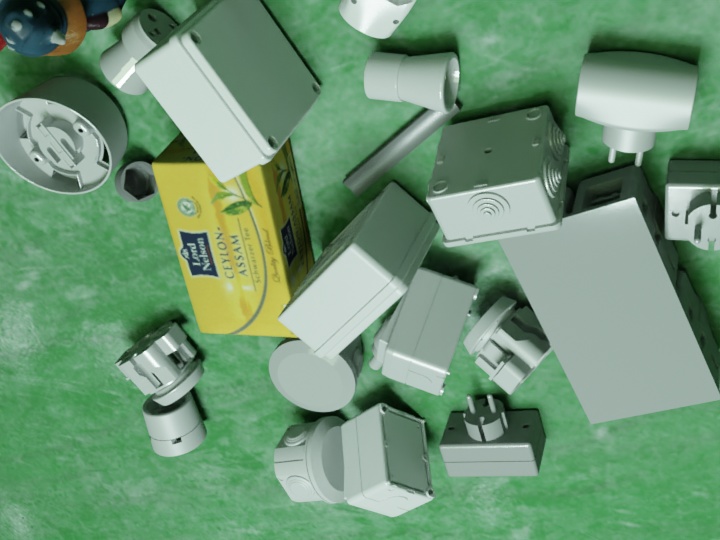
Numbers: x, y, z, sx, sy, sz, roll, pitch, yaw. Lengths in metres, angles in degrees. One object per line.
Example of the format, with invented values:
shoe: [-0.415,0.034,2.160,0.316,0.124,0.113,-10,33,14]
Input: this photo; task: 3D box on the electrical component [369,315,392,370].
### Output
electrical component: [0.027,0.066,0.938,0.035,0.035,0.061,33,130,-4]

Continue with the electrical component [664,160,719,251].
electrical component: [0.249,-0.039,0.757,0.066,0.076,0.047,3,124,18]

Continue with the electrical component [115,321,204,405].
electrical component: [-0.185,0.090,1.016,0.078,0.058,0.057,-28,108,33]

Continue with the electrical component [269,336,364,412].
electrical component: [-0.037,0.083,0.961,0.080,0.051,0.080,10,126,13]

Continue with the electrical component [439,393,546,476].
electrical component: [0.113,0.139,0.949,0.083,0.047,0.075,-5,121,23]

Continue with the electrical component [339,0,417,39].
electrical component: [0.005,-0.211,0.741,0.079,0.043,0.077,23,129,-14]

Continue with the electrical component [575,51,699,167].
electrical component: [0.190,-0.108,0.751,0.077,0.043,0.079,10,126,13]

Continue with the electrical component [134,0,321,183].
electrical component: [-0.094,-0.139,0.791,0.056,0.108,0.108,-23,113,34]

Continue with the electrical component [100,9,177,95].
electrical component: [-0.169,-0.170,0.837,0.045,0.045,0.055,44,126,-13]

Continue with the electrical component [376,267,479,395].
electrical component: [0.055,0.043,0.879,0.061,0.096,0.061,19,157,6]

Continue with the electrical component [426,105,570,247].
electrical component: [0.100,-0.069,0.778,0.100,0.099,0.048,-9,133,25]

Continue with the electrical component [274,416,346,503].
electrical component: [-0.039,0.180,1.013,0.051,0.080,0.080,-12,119,33]

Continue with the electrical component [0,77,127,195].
electrical component: [-0.247,-0.110,0.894,0.099,0.064,0.099,10,126,14]

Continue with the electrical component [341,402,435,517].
electrical component: [0.021,0.168,0.978,0.062,0.096,0.061,26,135,-37]

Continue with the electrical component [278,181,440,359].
electrical component: [0.000,0.000,0.855,0.056,0.108,0.109,41,127,-7]

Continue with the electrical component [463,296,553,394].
electrical component: [0.122,0.059,0.877,0.057,0.078,0.058,41,130,13]

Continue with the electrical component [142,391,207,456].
electrical component: [-0.184,0.148,1.058,0.055,0.055,0.047,-2,119,21]

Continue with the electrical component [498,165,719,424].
electrical component: [0.197,0.021,0.828,0.105,0.060,0.186,-16,117,29]

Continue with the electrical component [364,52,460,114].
electrical component: [0.036,-0.140,0.787,0.065,0.044,0.044,9,126,19]
